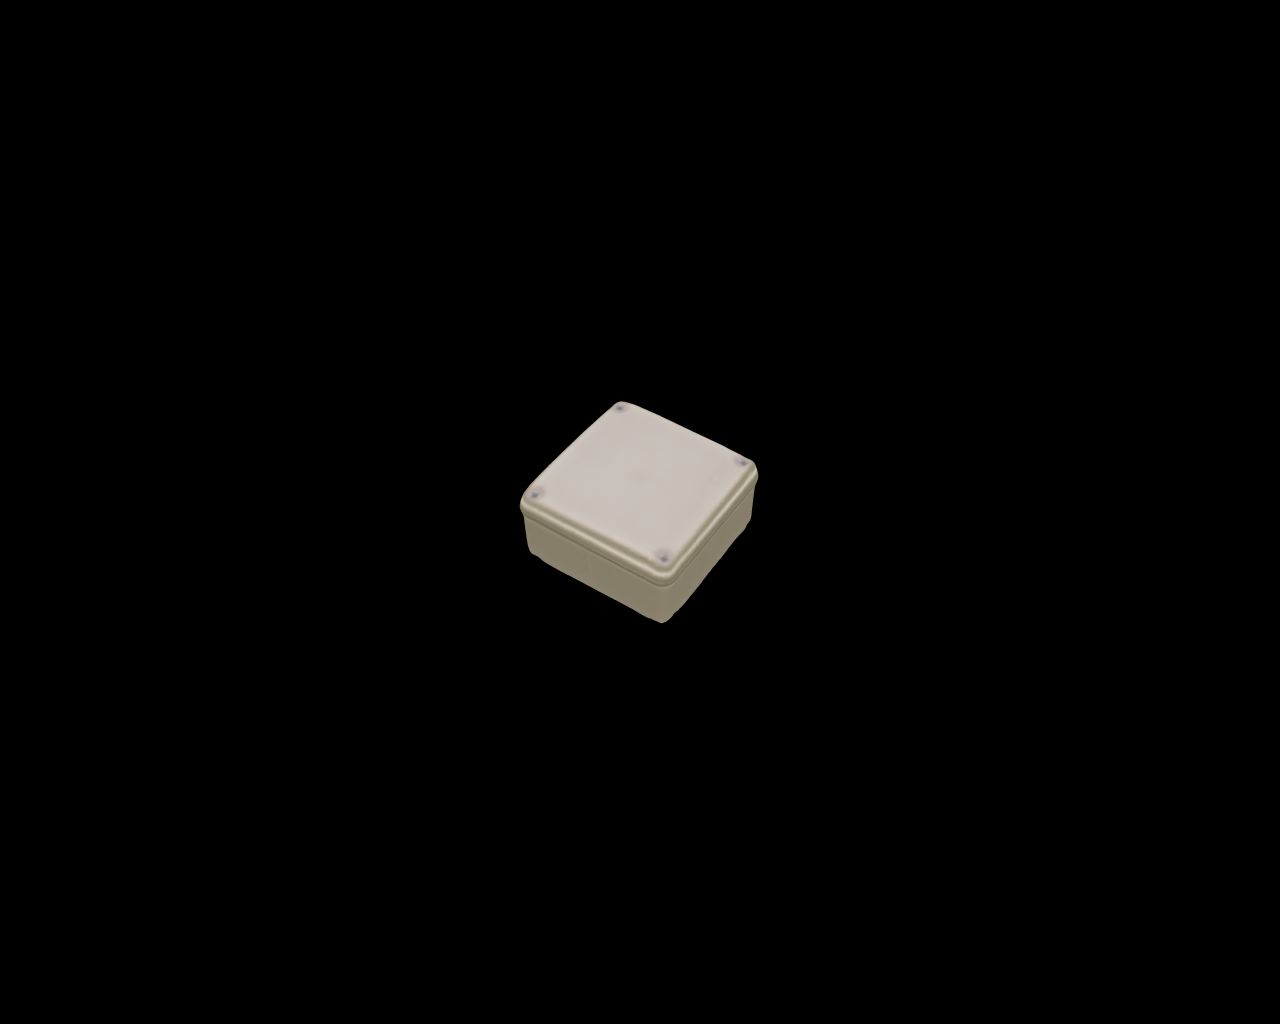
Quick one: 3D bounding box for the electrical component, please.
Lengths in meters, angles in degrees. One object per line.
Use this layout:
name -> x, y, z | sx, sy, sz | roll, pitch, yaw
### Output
electrical component -> 0.001, -0.003, 0.650 | 0.109, 0.056, 0.109 | 27, 53, 22
